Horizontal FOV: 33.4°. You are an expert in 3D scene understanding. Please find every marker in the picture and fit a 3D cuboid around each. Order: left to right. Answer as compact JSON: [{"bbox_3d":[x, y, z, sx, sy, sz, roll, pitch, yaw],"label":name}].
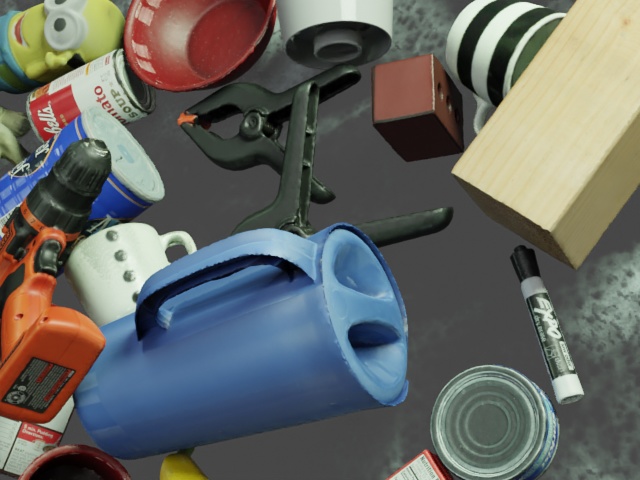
[{"bbox_3d":[0.161,0.058,0.764,0.020,0.020,0.121,-23,61,18],"label":"marker"}]

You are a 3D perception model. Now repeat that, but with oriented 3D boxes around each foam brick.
[{"bbox_3d":[0.077,-0.101,0.835,0.051,0.078,0.053,-9,69,23],"label":"foam brick"}]

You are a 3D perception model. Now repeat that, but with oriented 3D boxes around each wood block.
[{"bbox_3d":[0.199,-0.095,0.762,0.090,0.090,0.206,36,89,33],"label":"wood block"}]

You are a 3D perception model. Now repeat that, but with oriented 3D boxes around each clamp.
[{"bbox_3d":[-0.043,-0.105,0.920,0.172,0.039,0.120,18,80,28],"label":"clamp"},{"bbox_3d":[-0.006,0.001,0.849,0.165,0.036,0.210,38,101,19],"label":"clamp"}]

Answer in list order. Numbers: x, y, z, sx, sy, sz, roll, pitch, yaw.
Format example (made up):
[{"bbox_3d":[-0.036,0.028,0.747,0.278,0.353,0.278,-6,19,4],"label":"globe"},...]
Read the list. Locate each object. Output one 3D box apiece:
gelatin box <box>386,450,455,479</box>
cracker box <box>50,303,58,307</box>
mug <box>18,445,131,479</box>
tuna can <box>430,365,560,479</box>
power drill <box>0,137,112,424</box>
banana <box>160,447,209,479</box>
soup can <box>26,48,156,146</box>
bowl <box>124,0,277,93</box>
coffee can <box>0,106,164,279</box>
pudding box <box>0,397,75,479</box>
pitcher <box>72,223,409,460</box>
[{"bbox_3d":[0.065,0.204,0.749,0.089,0.030,0.073,-39,57,8],"label":"gelatin box"},{"bbox_3d":[-0.368,0.103,0.986,0.214,0.072,0.164,13,78,30],"label":"cracker box"},{"bbox_3d":[-0.196,0.224,0.821,0.093,0.082,0.117,13,62,-15],"label":"mug"},{"bbox_3d":[0.121,0.131,0.746,0.086,0.033,0.086,-10,66,24],"label":"tuna can"},{"bbox_3d":[-0.208,0.032,0.820,0.185,0.057,0.188,-53,32,24],"label":"power drill"},{"bbox_3d":[-0.057,0.207,0.787,0.198,0.069,0.037,31,129,32],"label":"banana"},{"bbox_3d":[-0.213,-0.129,1.000,0.102,0.068,0.068,-23,62,18],"label":"soup can"},{"bbox_3d":[-0.098,-0.197,0.975,0.162,0.055,0.162,-10,66,23],"label":"bowl"},{"bbox_3d":[-0.224,-0.037,0.949,0.140,0.102,0.103,-36,59,11],"label":"coffee can"},{"bbox_3d":[-0.257,0.141,0.903,0.039,0.090,0.113,-13,55,67],"label":"pudding box"},{"bbox_3d":[-0.068,0.079,0.786,0.243,0.144,0.149,-20,91,24],"label":"pitcher"}]
